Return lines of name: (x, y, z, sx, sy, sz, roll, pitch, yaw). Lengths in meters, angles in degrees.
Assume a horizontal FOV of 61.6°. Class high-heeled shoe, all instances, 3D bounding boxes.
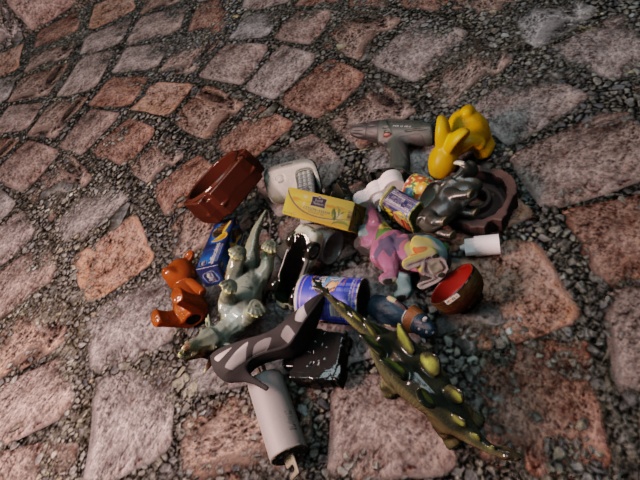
high-heeled shoe: (-0.106, 0.187, 1.083, 0.145, 0.086, 0.249, 27, 70, 26)

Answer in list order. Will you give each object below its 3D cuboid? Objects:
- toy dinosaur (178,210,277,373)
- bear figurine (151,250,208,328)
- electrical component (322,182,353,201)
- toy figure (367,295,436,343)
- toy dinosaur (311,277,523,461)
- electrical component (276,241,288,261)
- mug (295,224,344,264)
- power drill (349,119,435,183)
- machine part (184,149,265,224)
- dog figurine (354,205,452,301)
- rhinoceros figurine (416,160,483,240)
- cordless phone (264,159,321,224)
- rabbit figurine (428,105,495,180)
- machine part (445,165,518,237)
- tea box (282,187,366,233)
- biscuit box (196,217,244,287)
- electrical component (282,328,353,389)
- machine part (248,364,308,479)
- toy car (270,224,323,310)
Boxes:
toy dinosaur: (-0.177, 0.122, 1.216, 0.131, 0.192, 0.405, 24, 42, -4)
bear figurine: (-0.343, 0.112, 1.295, 0.120, 0.131, 0.196, -41, 55, 18)
electrical component: (0.043, -0.097, 1.326, 0.045, 0.078, 0.102, -4, 51, -26)
toy figure: (0.170, 0.154, 1.094, 0.155, 0.064, 0.058, 19, 54, 33)
toy dinosaur: (0.153, 0.226, 0.965, 0.105, 0.198, 0.472, -44, 54, -16)
electrical component: (-0.077, 0.022, 1.316, 0.063, 0.021, 0.094, -40, 50, -9)
mug: (-0.003, -0.004, 1.270, 0.107, 0.080, 0.109, 21, 40, 30)
power drill: (0.172, -0.223, 1.362, 0.232, 0.085, 0.207, 0, 49, 19)
machine part: (-0.255, -0.143, 1.414, 0.201, 0.087, 0.201, -54, 26, -17)
dog figurine: (0.170, 0.006, 1.169, 0.191, 0.108, 0.219, -32, 45, 19)
rhinoceros figurine: (0.284, -0.088, 1.154, 0.190, 0.073, 0.112, -50, 42, -11)
cordless phone: (-0.067, -0.108, 1.372, 0.147, 0.088, 0.184, -12, 61, 14)
rabbit figurine: (0.318, -0.217, 1.249, 0.122, 0.162, 0.173, 37, 81, 25)
machine part: (0.350, -0.085, 1.198, 0.179, 0.056, 0.179, -12, 53, 16)
tea box: (0.011, -0.068, 1.247, 0.170, 0.098, 0.068, 16, 92, 23)
biscuit box: (-0.243, 0.026, 1.320, 0.063, 0.059, 0.203, -12, 35, 14)
electrical component: (-0.008, 0.244, 1.108, 0.134, 0.058, 0.115, -2, 54, 20)
machine part: (-0.085, 0.344, 1.053, 0.079, 0.079, 0.243, -28, 49, 2)
toy car: (-0.053, 0.063, 1.212, 0.074, 0.056, 0.201, 28, 106, 30)
